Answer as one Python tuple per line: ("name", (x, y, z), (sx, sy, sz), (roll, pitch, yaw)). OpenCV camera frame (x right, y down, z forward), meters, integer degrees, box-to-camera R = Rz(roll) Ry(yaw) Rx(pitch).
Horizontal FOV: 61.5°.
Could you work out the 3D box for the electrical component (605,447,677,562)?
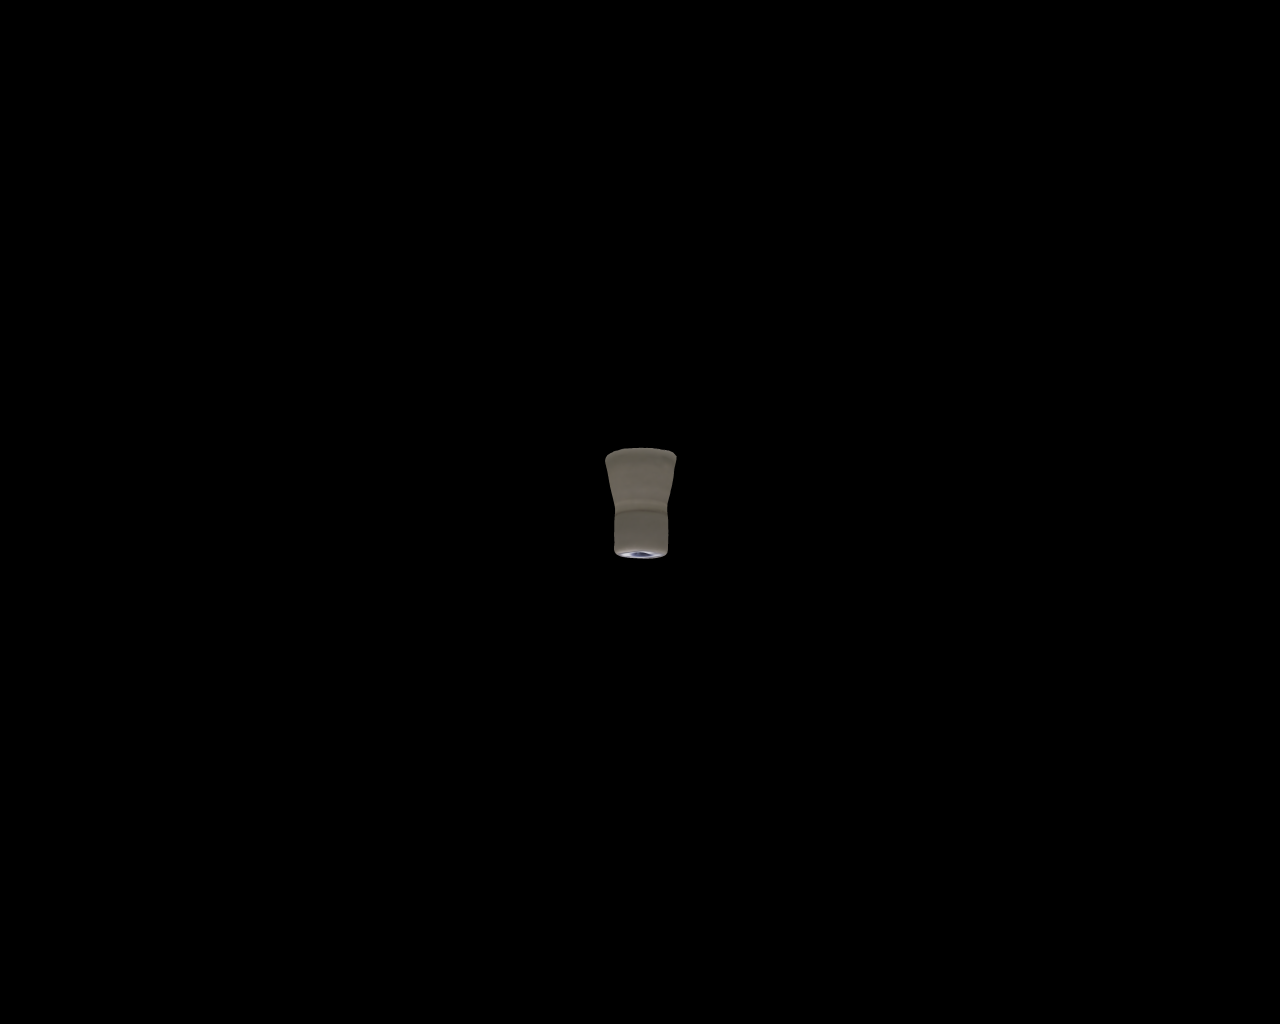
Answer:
("electrical component", (0.001, -0.003, 0.650), (0.044, 0.065, 0.044), (0, -12, 0))
